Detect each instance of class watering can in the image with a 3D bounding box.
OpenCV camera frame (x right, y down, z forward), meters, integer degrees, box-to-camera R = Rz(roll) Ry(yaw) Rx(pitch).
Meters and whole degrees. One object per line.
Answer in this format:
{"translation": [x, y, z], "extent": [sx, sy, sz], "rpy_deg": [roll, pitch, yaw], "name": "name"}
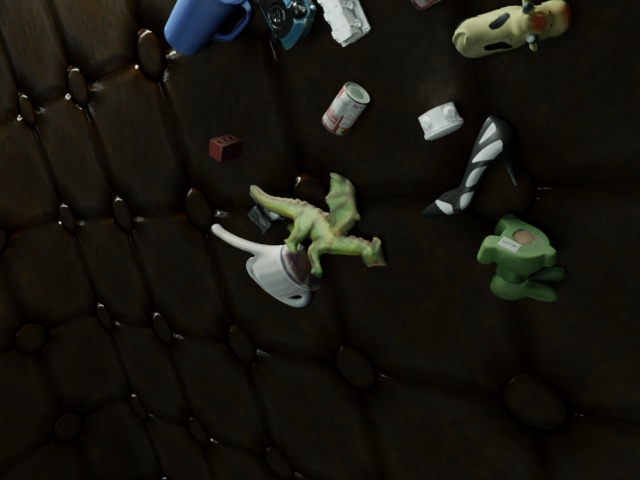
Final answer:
{"translation": [-0.133, 0.062, 1.424], "extent": [0.222, 0.106, 0.344], "rpy_deg": [-23, 117, 43], "name": "watering can"}

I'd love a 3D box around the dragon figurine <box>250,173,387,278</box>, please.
{"translation": [0.004, -0.066, 1.308], "extent": [0.413, 0.123, 0.239], "rpy_deg": [47, 115, 11], "name": "dragon figurine"}
